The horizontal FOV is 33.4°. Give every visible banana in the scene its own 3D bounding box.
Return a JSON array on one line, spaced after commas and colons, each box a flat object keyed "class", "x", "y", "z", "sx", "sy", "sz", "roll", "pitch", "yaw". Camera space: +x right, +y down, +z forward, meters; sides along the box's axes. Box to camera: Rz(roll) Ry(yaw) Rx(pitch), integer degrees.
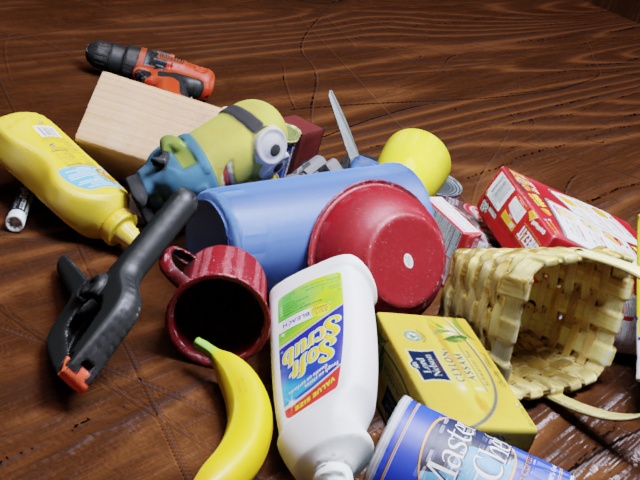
[{"class": "banana", "x": -0.071, "y": 0.149, "z": 0.857, "sx": 0.069, "sy": 0.037, "sz": 0.198, "roll": 8, "pitch": 28, "yaw": -10}]

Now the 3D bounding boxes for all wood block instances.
[{"class": "wood block", "x": -0.159, "y": -0.104, "z": 1.202, "sx": 0.206, "sy": 0.091, "sz": 0.090, "roll": 17, "pitch": 70, "yaw": 1}]

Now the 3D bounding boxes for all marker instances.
[{"class": "marker", "x": -0.307, "y": -0.044, "z": 1.111, "sx": 0.020, "sy": 0.020, "sz": 0.121, "roll": 12, "pitch": 27, "yaw": -11}]

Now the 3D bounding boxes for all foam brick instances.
[{"class": "foam brick", "x": -0.037, "y": -0.112, "z": 1.343, "sx": 0.053, "sy": 0.078, "sz": 0.051, "roll": 29, "pitch": 29, "yaw": 26}]

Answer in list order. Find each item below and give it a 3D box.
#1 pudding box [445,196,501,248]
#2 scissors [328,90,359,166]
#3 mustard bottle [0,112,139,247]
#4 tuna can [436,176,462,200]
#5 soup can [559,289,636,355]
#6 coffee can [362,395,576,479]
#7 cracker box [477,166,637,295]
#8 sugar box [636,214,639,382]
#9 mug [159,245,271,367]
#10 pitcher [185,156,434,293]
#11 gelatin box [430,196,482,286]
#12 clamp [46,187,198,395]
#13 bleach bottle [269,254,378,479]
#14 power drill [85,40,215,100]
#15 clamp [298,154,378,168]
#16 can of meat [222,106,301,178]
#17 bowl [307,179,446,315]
[{"class": "pudding box", "x": 0.189, "y": -0.007, "z": 1.316, "sx": 0.090, "sy": 0.039, "sz": 0.113, "roll": 19, "pitch": 26, "yaw": 1}, {"class": "scissors", "x": 0.033, "y": -0.071, "z": 1.243, "sx": 0.096, "sy": 0.016, "sz": 0.202, "roll": -34, "pitch": 91, "yaw": -26}, {"class": "mustard bottle", "x": -0.253, "y": -0.056, "z": 1.100, "sx": 0.192, "sy": 0.058, "sz": 0.096, "roll": 40, "pitch": 17, "yaw": 18}, {"class": "tuna can", "x": 0.142, "y": -0.065, "z": 1.408, "sx": 0.086, "sy": 0.034, "sz": 0.086, "roll": 14, "pitch": 26, "yaw": -7}, {"class": "soup can", "x": 0.325, "y": 0.091, "z": 1.176, "sx": 0.102, "sy": 0.068, "sz": 0.068, "roll": 9, "pitch": 27, "yaw": -18}, {"class": "coffee can", "x": 0.106, "y": 0.193, "z": 0.804, "sx": 0.140, "sy": 0.103, "sz": 0.102, "roll": 24, "pitch": 27, "yaw": 12}, {"class": "cracker box", "x": 0.308, "y": 0.012, "z": 1.269, "sx": 0.213, "sy": 0.072, "sz": 0.164, "roll": 21, "pitch": 25, "yaw": -26}, {"class": "sugar box", "x": 0.359, "y": 0.066, "z": 1.108, "sx": 0.048, "sy": 0.176, "sz": 0.093, "roll": -6, "pitch": -18, "yaw": 28}, {"class": "mug", "x": -0.099, "y": 0.048, "z": 0.966, "sx": 0.117, "sy": 0.093, "sz": 0.081, "roll": 39, "pitch": 17, "yaw": -16}, {"class": "pitcher", "x": -0.007, "y": 0.001, "z": 1.100, "sx": 0.242, "sy": 0.145, "sz": 0.149, "roll": -7, "pitch": 23, "yaw": -34}, {"class": "gelatin box", "x": 0.142, "y": 0.002, "z": 1.233, "sx": 0.030, "sy": 0.073, "sz": 0.089, "roll": -1, "pitch": 31, "yaw": -33}, {"class": "clamp", "x": -0.178, "y": 0.042, "z": 0.914, "sx": 0.036, "sy": 0.165, "sz": 0.210, "roll": 48, "pitch": 22, "yaw": -27}, {"class": "bleach bottle", "x": 0.010, "y": 0.117, "z": 0.899, "sx": 0.103, "sy": 0.068, "sz": 0.251, "roll": -24, "pitch": 32, "yaw": 11}, {"class": "power drill", "x": -0.236, "y": -0.212, "z": 1.439, "sx": 0.184, "sy": 0.057, "sz": 0.187, "roll": 13, "pitch": 26, "yaw": -8}, {"class": "clamp", "x": 0.056, "y": -0.068, "z": 1.358, "sx": 0.120, "sy": 0.039, "sz": 0.171, "roll": 47, "pitch": 33, "yaw": 16}, {"class": "can of meat", "x": -0.083, "y": -0.104, "z": 1.290, "sx": 0.102, "sy": 0.084, "sz": 0.057, "roll": 18, "pitch": 27, "yaw": 0}, {"class": "bowl", "x": 0.070, "y": 0.020, "z": 1.049, "sx": 0.161, "sy": 0.162, "sz": 0.055, "roll": 0, "pitch": 1, "yaw": -31}]
